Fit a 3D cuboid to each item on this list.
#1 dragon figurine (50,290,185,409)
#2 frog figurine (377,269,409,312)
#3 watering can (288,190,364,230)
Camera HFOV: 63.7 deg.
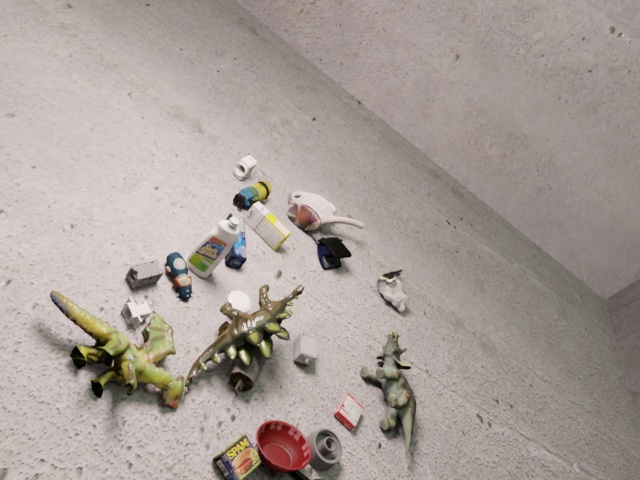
[{"bbox_3d":[-0.487,0.264,1.324,0.412,0.120,0.245,56,29,6],"label":"dragon figurine"},{"bbox_3d":[0.308,0.218,2.153,0.139,0.122,0.158,-46,124,-64],"label":"frog figurine"},{"bbox_3d":[0.007,-0.109,2.166,0.349,0.102,0.228,29,32,12],"label":"watering can"}]
